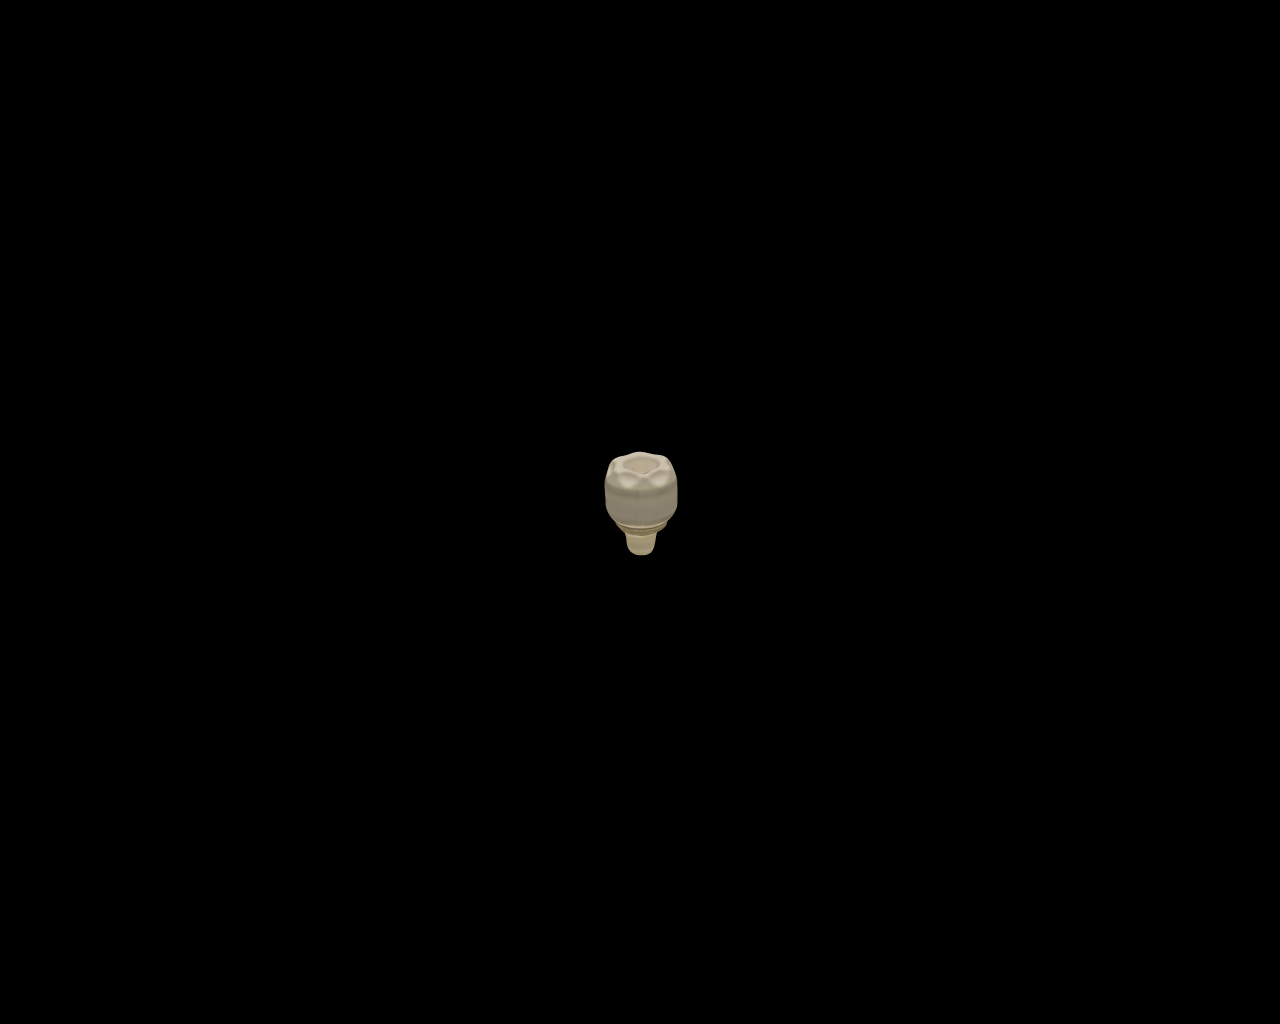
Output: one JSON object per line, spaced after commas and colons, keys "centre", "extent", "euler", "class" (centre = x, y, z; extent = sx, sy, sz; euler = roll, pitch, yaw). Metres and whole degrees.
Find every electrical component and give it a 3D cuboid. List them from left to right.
{"centre": [0.001, -0.003, 0.650], "extent": [0.043, 0.062, 0.043], "euler": [0, 26, 0], "class": "electrical component"}
